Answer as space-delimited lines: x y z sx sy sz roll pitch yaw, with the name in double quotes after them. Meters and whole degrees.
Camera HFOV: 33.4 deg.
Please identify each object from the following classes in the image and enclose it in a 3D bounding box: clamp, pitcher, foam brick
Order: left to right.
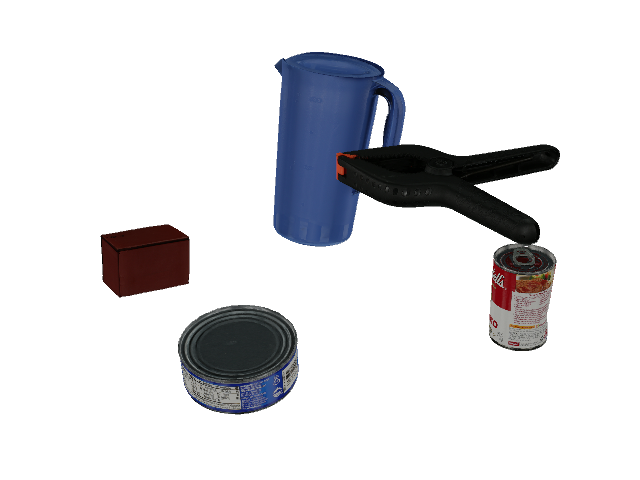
-0.178 0.019 1.085 0.078 0.051 0.053 -10 21 -28 "foam brick"
0.012 -0.117 1.399 0.144 0.243 0.149 0 23 -18 "pitcher"
0.120 -0.061 0.998 0.210 0.036 0.164 12 33 21 "clamp"

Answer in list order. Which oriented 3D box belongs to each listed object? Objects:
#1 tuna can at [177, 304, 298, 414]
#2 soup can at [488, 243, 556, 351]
-0.058 0.086 0.771 0.086 0.034 0.086 -2 34 1 "tuna can"
0.224 0.063 1.190 0.068 0.102 0.068 -1 28 0 "soup can"
